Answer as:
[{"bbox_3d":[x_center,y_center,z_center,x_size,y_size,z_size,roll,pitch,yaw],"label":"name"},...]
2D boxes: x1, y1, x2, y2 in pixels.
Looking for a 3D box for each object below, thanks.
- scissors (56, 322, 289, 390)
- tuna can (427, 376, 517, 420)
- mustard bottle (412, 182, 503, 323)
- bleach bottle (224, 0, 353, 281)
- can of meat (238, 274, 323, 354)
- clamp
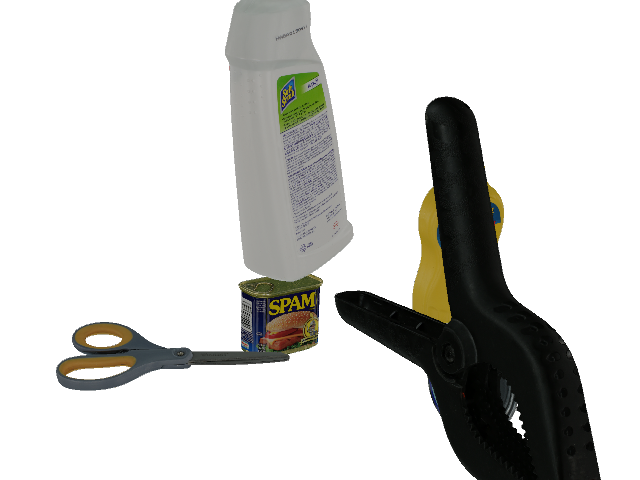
[{"bbox_3d":[-0.138,0.096,0.963,0.201,0.016,0.096,-8,33,-17],"label":"scissors"},{"bbox_3d":[0.130,0.118,0.907,0.085,0.086,0.034,0,-13,-44],"label":"tuna can"},{"bbox_3d":[0.151,-0.009,1.151,0.096,0.192,0.058,-6,21,-22],"label":"mustard bottle"},{"bbox_3d":[-0.027,-0.097,0.843,0.068,0.251,0.102,16,36,31],"label":"bleach bottle"},{"bbox_3d":[-0.048,0.090,1.289,0.101,0.084,0.058,-10,19,-36],"label":"can of meat"},{"bbox_3d":[0.078,0.043,0.526,0.036,0.165,0.210,-7,44,-28],"label":"clamp"}]
